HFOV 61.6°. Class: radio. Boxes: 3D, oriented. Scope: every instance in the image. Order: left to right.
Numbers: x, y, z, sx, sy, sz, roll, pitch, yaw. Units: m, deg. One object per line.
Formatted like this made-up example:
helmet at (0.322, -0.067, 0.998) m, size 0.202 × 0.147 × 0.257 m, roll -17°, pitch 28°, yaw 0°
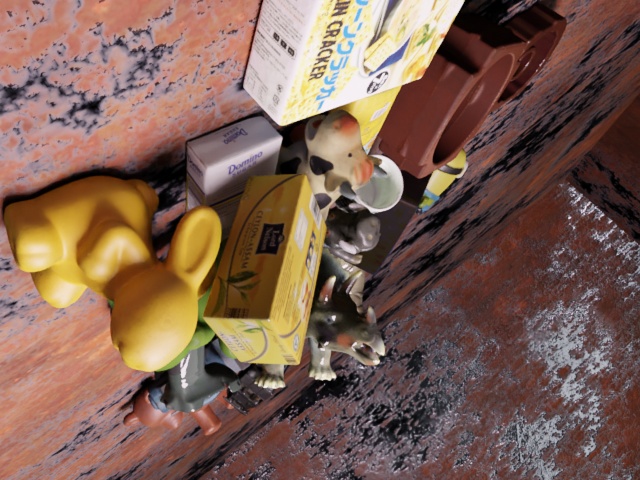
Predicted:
radio at (0.123, -0.047, 0.969) m, size 0.131 × 0.073 × 0.229 m, roll -61°, pitch 178°, yaw -35°

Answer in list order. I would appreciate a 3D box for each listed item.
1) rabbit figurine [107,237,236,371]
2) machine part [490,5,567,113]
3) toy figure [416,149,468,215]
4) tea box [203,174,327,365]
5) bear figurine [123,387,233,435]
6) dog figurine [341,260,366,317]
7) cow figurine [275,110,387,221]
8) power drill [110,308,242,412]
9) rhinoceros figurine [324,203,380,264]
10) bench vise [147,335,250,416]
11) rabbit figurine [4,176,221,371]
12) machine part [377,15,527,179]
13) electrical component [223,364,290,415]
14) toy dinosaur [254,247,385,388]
rabbit figurine at (-0.126, 0.069, 0.595) m, size 0.170 × 0.121 × 0.158 m, roll -34°, pitch 135°, yaw -21°
machine part at (0.322, -0.298, 0.886) m, size 0.179 × 0.056 × 0.179 m, roll -37°, pitch 161°, yaw -15°
toy figure at (0.211, -0.116, 1.047) m, size 0.180 × 0.082 × 0.089 m, roll -45°, pitch 164°, yaw 19°
tea box at (-0.047, 0.027, 0.538) m, size 0.098 × 0.068 × 0.170 m, roll 68°, pitch 28°, yaw -49°
bear figurine at (-0.259, 0.315, 1.018) m, size 0.120 × 0.132 × 0.196 m, roll -52°, pitch 166°, yaw 12°
dog figurine at (0.069, 0.107, 1.098) m, size 0.172 × 0.191 × 0.121 m, roll -51°, pitch 160°, yaw 22°
cow figurine at (-0.005, -0.071, 0.626) m, size 0.085 × 0.127 × 0.194 m, roll -35°, pitch 164°, yaw -36°
power drill at (-0.152, 0.114, 0.723) m, size 0.232 × 0.086 × 0.207 m, roll -21°, pitch 126°, yaw -38°
rhinoceros figurine at (0.016, -0.017, 0.760) m, size 0.112 × 0.190 × 0.073 m, roll 28°, pitch 78°, yaw -36°
bench vise at (-0.189, 0.197, 0.914) m, size 0.223 × 0.129 × 0.240 m, roll -46°, pitch -175°, yaw -17°
rabbit figurine at (-0.163, 0.033, 0.474) m, size 0.162 × 0.173 × 0.121 m, roll -24°, pitch 152°, yaw -33°
machine part at (0.176, -0.196, 0.735) m, size 0.201 × 0.087 × 0.201 m, roll -30°, pitch 155°, yaw -48°
electrical component at (-0.092, 0.215, 0.895) m, size 0.134 × 0.058 × 0.115 m, roll -47°, pitch -174°, yaw 43°
toy dinosaur at (-0.027, 0.078, 0.761) m, size 0.405 × 0.131 × 0.192 m, roll -127°, pitch -136°, yaw -75°
